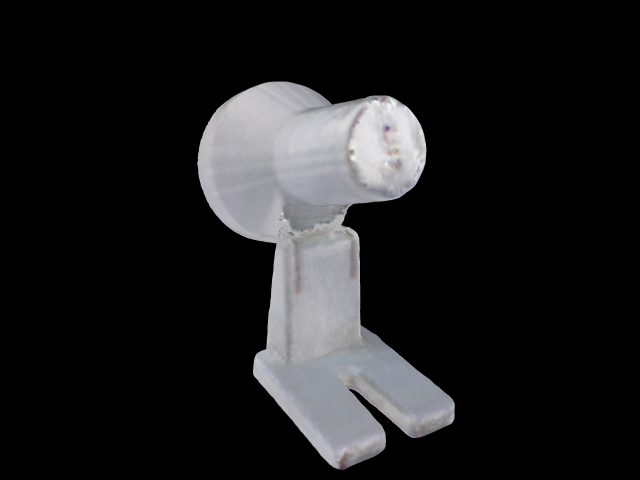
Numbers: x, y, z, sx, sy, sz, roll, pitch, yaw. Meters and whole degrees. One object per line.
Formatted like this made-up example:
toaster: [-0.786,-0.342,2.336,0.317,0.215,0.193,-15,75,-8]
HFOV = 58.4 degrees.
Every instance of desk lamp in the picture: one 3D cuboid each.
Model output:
desk lamp: [0.004,0.001,0.400,0.118,0.214,0.202,-13,26,-29]
